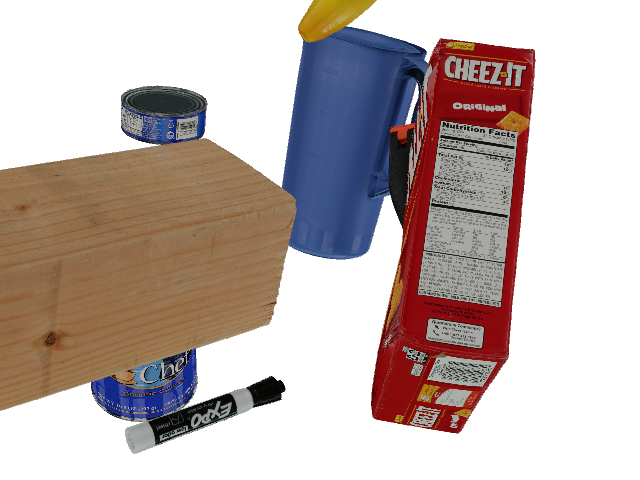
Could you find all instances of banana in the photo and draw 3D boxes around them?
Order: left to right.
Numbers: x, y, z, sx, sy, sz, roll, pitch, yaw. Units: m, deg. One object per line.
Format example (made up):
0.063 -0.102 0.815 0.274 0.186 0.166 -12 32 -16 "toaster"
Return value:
0.043 -0.223 0.794 0.070 0.197 0.037 -9 -42 40 "banana"

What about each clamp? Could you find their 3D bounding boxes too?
0.087 -0.012 0.915 0.039 0.171 0.120 -13 17 23 "clamp"

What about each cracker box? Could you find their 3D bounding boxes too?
0.085 0.001 0.708 0.072 0.213 0.164 9 -25 2 "cracker box"

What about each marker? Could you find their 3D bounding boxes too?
-0.080 0.123 0.761 0.120 0.020 0.020 -17 7 -26 "marker"

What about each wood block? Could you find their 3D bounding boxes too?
-0.123 0.013 0.580 0.205 0.091 0.090 -15 38 -43 "wood block"

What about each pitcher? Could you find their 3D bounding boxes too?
0.033 -0.104 1.154 0.145 0.243 0.149 10 17 -7 "pitcher"

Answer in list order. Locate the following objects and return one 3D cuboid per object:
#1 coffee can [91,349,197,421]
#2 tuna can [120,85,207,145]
-0.166 0.082 0.986 0.103 0.140 0.103 2 39 -2 "coffee can"
-0.157 -0.126 1.069 0.086 0.034 0.086 5 26 -3 "tuna can"
